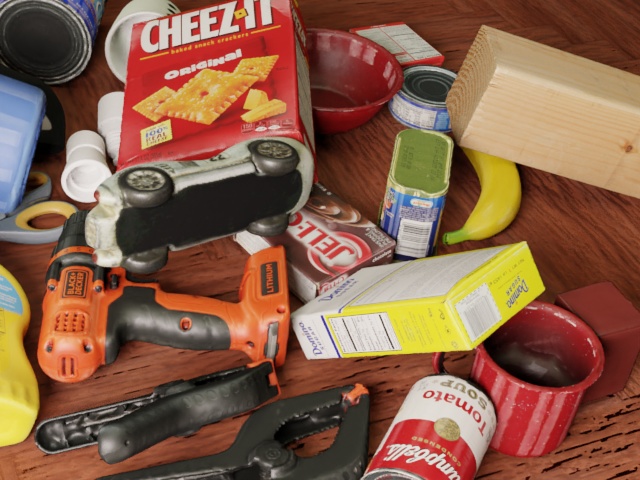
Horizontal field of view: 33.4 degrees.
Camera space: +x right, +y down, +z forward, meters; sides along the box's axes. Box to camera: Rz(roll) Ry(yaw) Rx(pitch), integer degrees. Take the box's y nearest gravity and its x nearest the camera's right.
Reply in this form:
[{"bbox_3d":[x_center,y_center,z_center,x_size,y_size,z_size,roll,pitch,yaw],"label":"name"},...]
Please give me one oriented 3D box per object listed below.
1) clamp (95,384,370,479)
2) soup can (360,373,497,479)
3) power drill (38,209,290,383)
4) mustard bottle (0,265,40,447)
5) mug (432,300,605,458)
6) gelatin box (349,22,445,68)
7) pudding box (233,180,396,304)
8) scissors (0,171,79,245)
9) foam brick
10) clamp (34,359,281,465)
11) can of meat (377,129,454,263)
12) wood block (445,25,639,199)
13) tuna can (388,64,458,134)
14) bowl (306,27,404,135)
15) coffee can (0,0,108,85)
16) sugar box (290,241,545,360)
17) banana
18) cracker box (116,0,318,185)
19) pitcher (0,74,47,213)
[{"bbox_3d":[-0.027,0.162,0.706,0.209,0.036,0.165,-26,41,-37],"label":"clamp"},{"bbox_3d":[0.074,0.147,0.724,0.068,0.068,0.102,21,40,15],"label":"soup can"},{"bbox_3d":[-0.120,0.039,0.832,0.187,0.057,0.184,1,38,-7],"label":"power drill"},{"bbox_3d":[-0.259,0.061,0.774,0.096,0.058,0.192,11,35,-27],"label":"mustard bottle"},{"bbox_3d":[0.139,0.101,0.780,0.117,0.081,0.093,14,40,7],"label":"mug"},{"bbox_3d":[0.083,-0.206,1.185,0.073,0.030,0.089,-14,44,-27],"label":"gelatin box"},{"bbox_3d":[-0.006,0.001,0.909,0.089,0.039,0.114,-27,50,-34],"label":"pudding box"},{"bbox_3d":[-0.280,0.003,0.878,0.096,0.016,0.201,23,42,17],"label":"scissors"},{"bbox_3d":[0.209,0.079,0.822,0.051,0.078,0.053,-13,44,-22],"label":"foam brick"},{"bbox_3d":[-0.108,0.117,0.734,0.171,0.039,0.120,-11,6,-44],"label":"clamp"},{"bbox_3d":[0.083,-0.038,0.937,0.057,0.084,0.102,10,39,3],"label":"can of meat"},{"bbox_3d":[0.236,-0.120,1.021,0.206,0.091,0.090,15,35,-13],"label":"wood block"},{"bbox_3d":[0.116,-0.149,1.117,0.086,0.034,0.086,5,39,-4],"label":"tuna can"},{"bbox_3d":[0.002,-0.155,1.087,0.162,0.055,0.162,5,39,-4],"label":"bowl"},{"bbox_3d":[-0.277,-0.240,1.105,0.102,0.103,0.140,5,39,-4],"label":"coffee can"},{"bbox_3d":[0.067,0.048,0.784,0.093,0.048,0.177,-31,10,-37],"label":"sugar box"},{"bbox_3d":[0.156,-0.060,1.012,0.069,0.037,0.197,14,39,-1],"label":"banana"},{"bbox_3d":[-0.093,-0.130,0.973,0.164,0.072,0.213,-11,48,8],"label":"cracker box"},{"bbox_3d":[-0.347,-0.097,0.841,0.242,0.145,0.149,15,61,-15],"label":"pitcher"}]
